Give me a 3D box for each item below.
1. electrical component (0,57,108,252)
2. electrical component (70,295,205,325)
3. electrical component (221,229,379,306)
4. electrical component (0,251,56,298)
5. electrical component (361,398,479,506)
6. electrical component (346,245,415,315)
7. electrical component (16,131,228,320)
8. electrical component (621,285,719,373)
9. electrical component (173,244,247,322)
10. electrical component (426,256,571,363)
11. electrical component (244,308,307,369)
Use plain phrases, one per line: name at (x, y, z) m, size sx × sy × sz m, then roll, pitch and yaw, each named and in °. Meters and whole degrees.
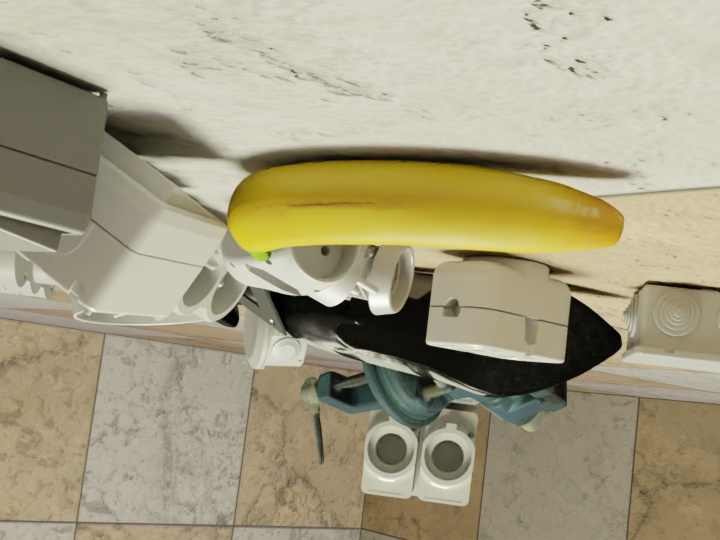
electrical component at (-0.145, -0.043, 0.371) m, size 0.062 × 0.061 × 0.096 m, roll 2°, pitch 172°, yaw 35°
electrical component at (-0.151, 0.013, 0.748) m, size 0.099 × 0.064 × 0.099 m, roll -16°, pitch 174°, yaw -2°
electrical component at (-0.025, -0.005, 0.587) m, size 0.079 × 0.043 × 0.077 m, roll 31°, pitch 161°, yaw -29°
electrical component at (-0.231, -0.009, 0.770) m, size 0.074 × 0.052 × 0.138 m, roll 7°, pitch 173°, yaw -3°
electrical component at (0.065, 0.131, 1.063) m, size 0.105 × 0.186 × 0.060 m, roll 6°, pitch 173°, yaw 5°
electrical component at (0.000, 0.000, 0.649) m, size 0.055 × 0.048 × 0.066 m, roll 12°, pitch 175°, yaw 20°
electrical component at (-0.102, -0.021, 0.468) m, size 0.062 × 0.061 × 0.096 m, roll 37°, pitch -176°, yaw 12°
electrical component at (0.230, 0.041, 0.734) m, size 0.100 × 0.048 × 0.099 m, roll 6°, pitch 173°, yaw 8°
electrical component at (-0.123, -0.012, 0.649) m, size 0.074 × 0.052 × 0.138 m, roll 30°, pitch 180°, yaw 17°
electrical component at (0.091, 0.025, 0.696) m, size 0.095 × 0.059 × 0.054 m, roll 13°, pitch 170°, yaw -43°
electrical component at (-0.083, 0.058, 1.059) m, size 0.051 × 0.080 × 0.080 m, roll 3°, pitch 174°, yaw -18°
